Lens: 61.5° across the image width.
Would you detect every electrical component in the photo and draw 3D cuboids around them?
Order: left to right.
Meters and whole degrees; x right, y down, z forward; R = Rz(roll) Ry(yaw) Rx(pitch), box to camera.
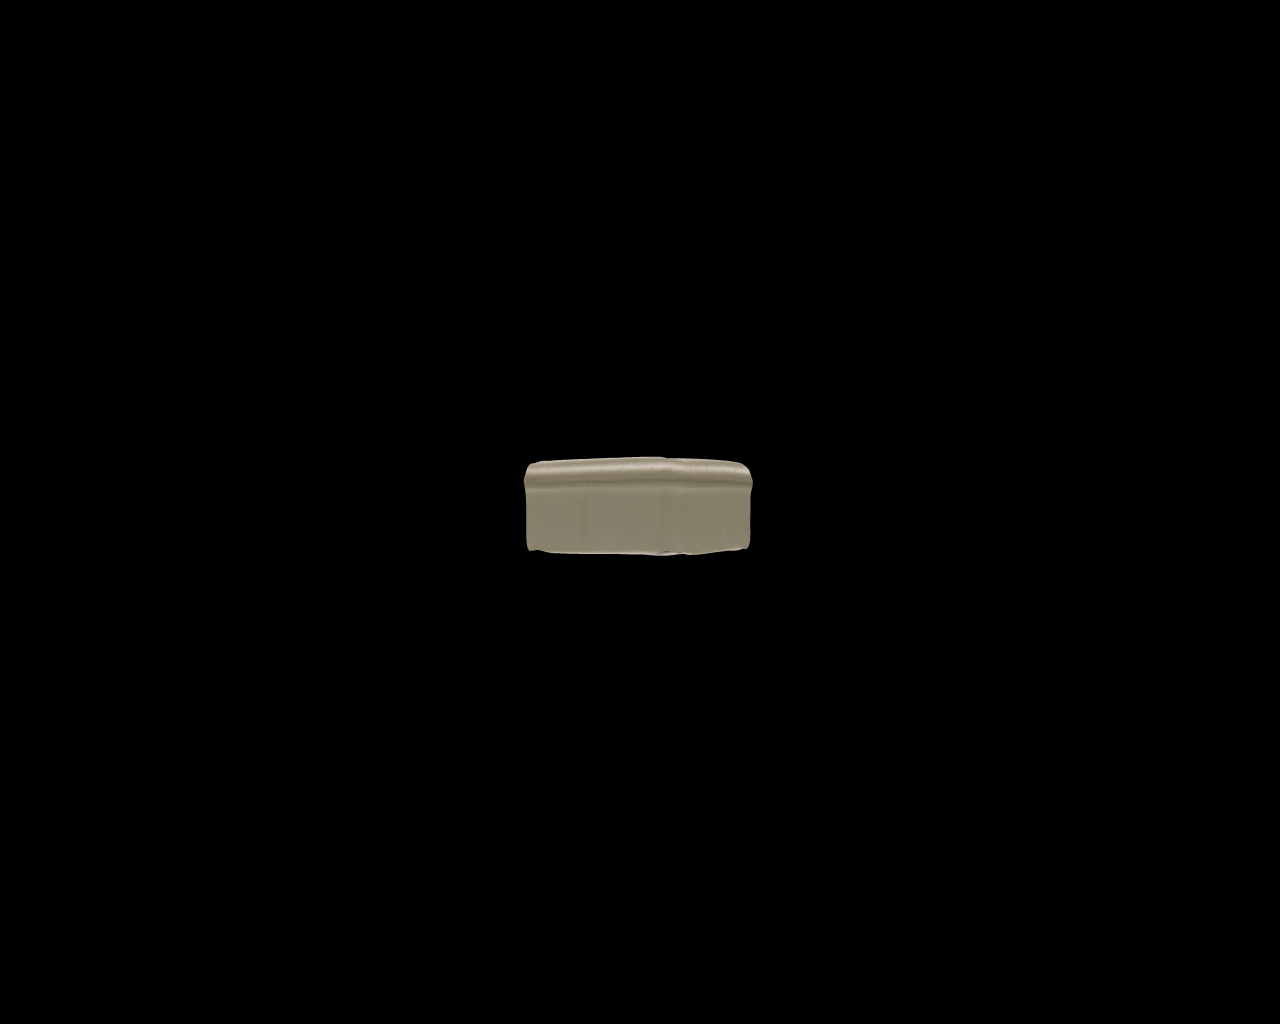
[{"bbox_3d":[0.001,-0.003,0.650,0.109,0.056,0.109,0,0,28],"label":"electrical component"}]
